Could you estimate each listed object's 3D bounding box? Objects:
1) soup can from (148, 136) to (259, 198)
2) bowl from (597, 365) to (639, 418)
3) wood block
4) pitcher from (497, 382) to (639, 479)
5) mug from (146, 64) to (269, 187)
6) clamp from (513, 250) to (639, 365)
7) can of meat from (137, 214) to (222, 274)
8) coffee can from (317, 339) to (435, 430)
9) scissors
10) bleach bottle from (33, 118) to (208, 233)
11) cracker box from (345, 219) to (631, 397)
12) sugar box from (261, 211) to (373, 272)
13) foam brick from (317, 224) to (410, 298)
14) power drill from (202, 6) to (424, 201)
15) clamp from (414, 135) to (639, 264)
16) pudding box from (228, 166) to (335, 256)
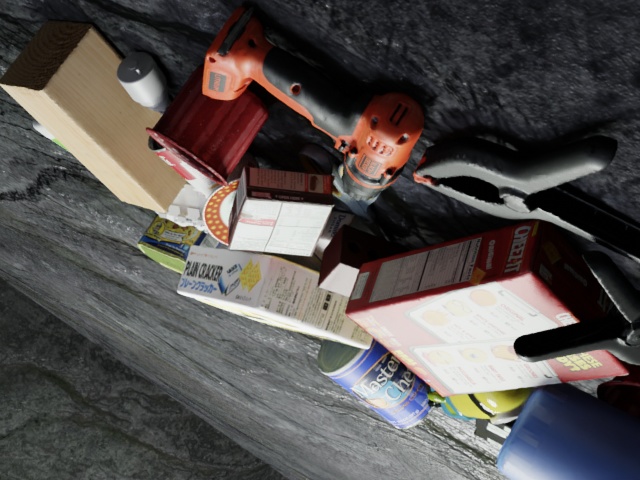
[{"bbox_3d":[-0.120,-0.089,1.113,0.069,0.068,0.102,8,151,51],"label":"soup can"},{"bbox_3d":[0.350,0.156,1.015,0.162,0.055,0.162,28,161,10],"label":"bowl"},{"bbox_3d":[-0.229,-0.131,1.146,0.090,0.090,0.206,15,156,43],"label":"wood block"},{"bbox_3d":[0.297,0.238,1.024,0.243,0.149,0.144,29,-153,16],"label":"pitcher"},{"bbox_3d":[-0.101,-0.107,1.003,0.093,0.081,0.117,34,174,4],"label":"mug"},{"bbox_3d":[0.255,0.060,0.876,0.171,0.039,0.120,3,138,-19],"label":"clamp"},{"bbox_3d":[-0.178,-0.005,1.401,0.102,0.084,0.057,20,158,33],"label":"can of meat"},{"bbox_3d":[0.081,0.169,1.404,0.140,0.102,0.103,39,160,-23],"label":"coffee can"},{"bbox_3d":[0.055,-0.029,1.073,0.096,0.016,0.201,6,149,51],"label":"scissors"},{"bbox_3d":[-0.220,-0.090,1.288,0.250,0.068,0.103,38,161,-26],"label":"bleach bottle"},{"bbox_3d":[0.157,0.069,0.993,0.214,0.072,0.164,-17,133,42],"label":"cracker box"},{"bbox_3d":[-0.008,0.001,1.208,0.177,0.048,0.093,8,151,43],"label":"sugar box"},{"bbox_3d":[0.045,0.028,1.094,0.078,0.053,0.051,20,140,-15],"label":"foam brick"},{"bbox_3d":[-0.008,-0.109,0.909,0.187,0.057,0.184,30,162,1],"label":"power drill"},{"bbox_3d":[0.159,-0.046,0.823,0.210,0.036,0.164,18,161,33],"label":"clamp"},{"bbox_3d":[-0.040,-0.026,1.056,0.090,0.039,0.114,5,153,-12],"label":"pudding box"}]
